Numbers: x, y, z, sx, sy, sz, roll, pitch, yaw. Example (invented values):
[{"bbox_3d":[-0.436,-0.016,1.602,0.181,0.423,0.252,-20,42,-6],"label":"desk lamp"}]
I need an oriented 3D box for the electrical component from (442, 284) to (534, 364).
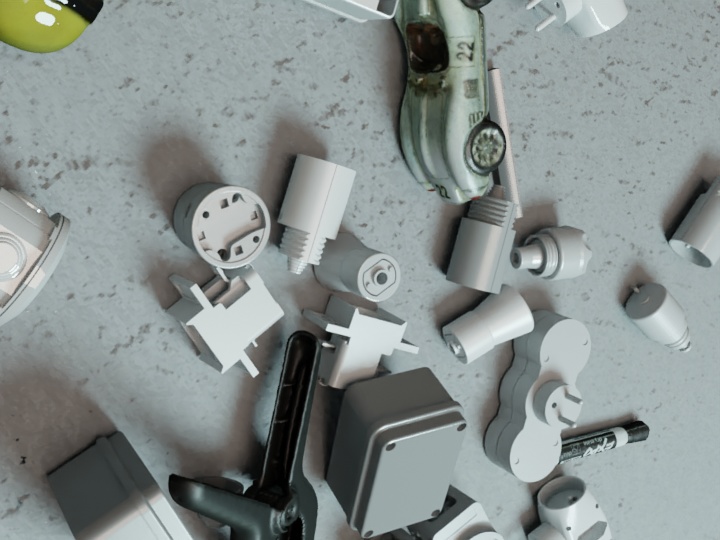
[{"bbox_3d":[0.099,0.045,0.851,0.065,0.044,0.044,-30,113,-15],"label":"electrical component"}]

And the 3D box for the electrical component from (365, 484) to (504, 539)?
[{"bbox_3d":[0.081,0.280,0.879,0.105,0.060,0.186,-35,115,-18],"label":"electrical component"}]

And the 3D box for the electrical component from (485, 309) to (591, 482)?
[{"bbox_3d":[0.155,0.106,0.874,0.052,0.074,0.138,14,94,-30],"label":"electrical component"}]

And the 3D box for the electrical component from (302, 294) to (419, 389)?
[{"bbox_3d":[-0.003,0.057,0.797,0.081,0.042,0.063,17,94,-30],"label":"electrical component"}]

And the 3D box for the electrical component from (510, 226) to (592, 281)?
[{"bbox_3d":[0.151,-0.012,0.865,0.062,0.043,0.043,-7,104,-26],"label":"electrical component"}]

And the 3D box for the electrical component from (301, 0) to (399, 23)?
[{"bbox_3d":[-0.018,-0.234,0.718,0.109,0.056,0.108,15,93,-30],"label":"electrical component"}]

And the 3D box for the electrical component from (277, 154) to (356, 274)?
[{"bbox_3d":[-0.035,-0.037,0.759,0.043,0.043,0.081,16,93,-30],"label":"electrical component"}]

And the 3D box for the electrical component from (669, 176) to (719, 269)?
[{"bbox_3d":[0.312,-0.046,0.945,0.043,0.043,0.081,40,81,-29],"label":"electrical component"}]

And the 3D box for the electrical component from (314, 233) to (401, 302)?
[{"bbox_3d":[0.000,0.000,0.773,0.044,0.065,0.044,-6,103,-27],"label":"electrical component"}]

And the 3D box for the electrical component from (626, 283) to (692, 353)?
[{"bbox_3d":[0.266,0.045,0.941,0.078,0.040,0.040,43,79,-29],"label":"electrical component"}]

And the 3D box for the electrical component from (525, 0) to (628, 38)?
[{"bbox_3d":[0.159,-0.213,0.826,0.079,0.044,0.077,-38,116,-16],"label":"electrical component"}]

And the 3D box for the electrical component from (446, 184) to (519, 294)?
[{"bbox_3d":[0.097,-0.026,0.833,0.043,0.043,0.081,12,95,-30],"label":"electrical component"}]

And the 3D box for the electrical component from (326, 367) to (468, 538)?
[{"bbox_3d":[0.026,0.136,0.796,0.078,0.057,0.113,-11,132,-27],"label":"electrical component"}]

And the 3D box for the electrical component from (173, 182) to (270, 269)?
[{"bbox_3d":[-0.095,-0.032,0.725,0.055,0.047,0.055,-6,103,-27],"label":"electrical component"}]

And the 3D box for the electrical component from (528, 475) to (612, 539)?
[{"bbox_3d":[0.172,0.231,0.928,0.079,0.043,0.077,-32,114,-18],"label":"electrical component"}]

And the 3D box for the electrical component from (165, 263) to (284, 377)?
[{"bbox_3d":[-0.091,0.030,0.744,0.064,0.042,0.081,-40,117,-17],"label":"electrical component"}]

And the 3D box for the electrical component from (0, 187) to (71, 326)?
[{"bbox_3d":[-0.216,-0.009,0.647,0.051,0.080,0.080,37,82,-24],"label":"electrical component"}]

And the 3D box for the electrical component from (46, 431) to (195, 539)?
[{"bbox_3d":[-0.151,0.163,0.698,0.057,0.113,0.078,-34,114,-15],"label":"electrical component"}]
